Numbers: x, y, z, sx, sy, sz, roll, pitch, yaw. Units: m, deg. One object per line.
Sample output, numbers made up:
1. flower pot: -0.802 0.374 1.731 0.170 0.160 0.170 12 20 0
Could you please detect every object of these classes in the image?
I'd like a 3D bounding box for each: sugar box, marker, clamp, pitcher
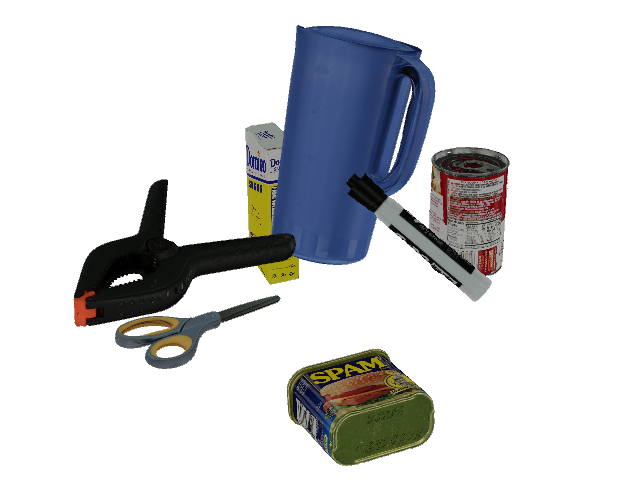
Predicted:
1. sugar box: -0.059 -0.046 1.301 0.048 0.176 0.093 -11 26 -17
2. marker: 0.066 -0.004 0.734 0.121 0.020 0.020 41 0 0
3. clamp: -0.147 0.011 0.949 0.165 0.036 0.209 28 40 31
4. pitcher: 0.027 -0.099 1.128 0.145 0.243 0.149 9 16 -5

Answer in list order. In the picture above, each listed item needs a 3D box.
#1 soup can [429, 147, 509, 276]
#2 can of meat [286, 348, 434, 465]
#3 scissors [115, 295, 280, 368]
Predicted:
1. soup can: 0.132 -0.024 0.955 0.068 0.102 0.068 -1 24 0
2. can of meat: 0.035 0.142 0.905 0.102 0.057 0.084 -12 24 -23
3. scissors: -0.118 0.097 1.150 0.201 0.016 0.096 -7 31 -24
